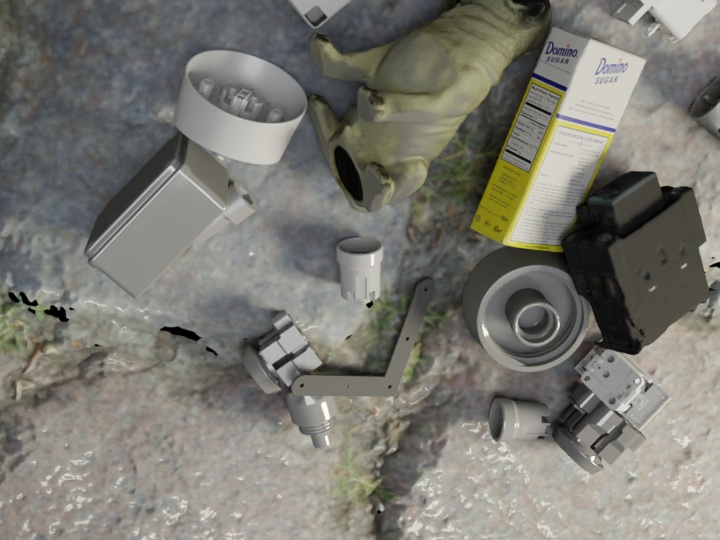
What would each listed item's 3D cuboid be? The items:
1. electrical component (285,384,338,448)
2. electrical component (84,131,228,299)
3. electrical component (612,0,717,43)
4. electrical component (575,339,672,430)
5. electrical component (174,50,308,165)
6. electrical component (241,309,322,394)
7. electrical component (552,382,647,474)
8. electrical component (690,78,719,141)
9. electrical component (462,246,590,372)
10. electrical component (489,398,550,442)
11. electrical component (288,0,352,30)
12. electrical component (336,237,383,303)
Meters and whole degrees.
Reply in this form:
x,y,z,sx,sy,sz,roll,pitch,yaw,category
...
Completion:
x,y,z,sx,sy,sz,roll,pitch,yaw,category
-0.041,0.128,0.961,0.043,0.043,0.062,-14,109,0,electrical component
-0.160,-0.046,0.859,0.109,0.108,0.056,-44,109,10,electrical component
0.249,-0.223,0.869,0.064,0.042,0.081,40,102,-19,electrical component
0.230,0.099,0.957,0.081,0.064,0.042,45,103,25,electrical component
-0.095,-0.127,0.846,0.099,0.099,0.064,20,112,-11,electrical component
-0.070,0.076,0.941,0.055,0.048,0.066,-35,107,-1,electrical component
0.213,0.148,0.982,0.078,0.058,0.057,40,98,-16,electrical component
0.333,-0.137,0.903,0.077,0.044,0.079,34,102,-15,electrical component
0.147,0.037,0.937,0.108,0.060,0.108,-1,109,-4,electrical component
0.146,0.138,0.983,0.046,0.040,0.040,4,108,-13,electrical component
-0.029,-0.260,0.825,0.109,0.056,0.108,-39,107,8,electrical component
0.000,0.000,0.925,0.040,0.040,0.046,-3,115,-4,electrical component
